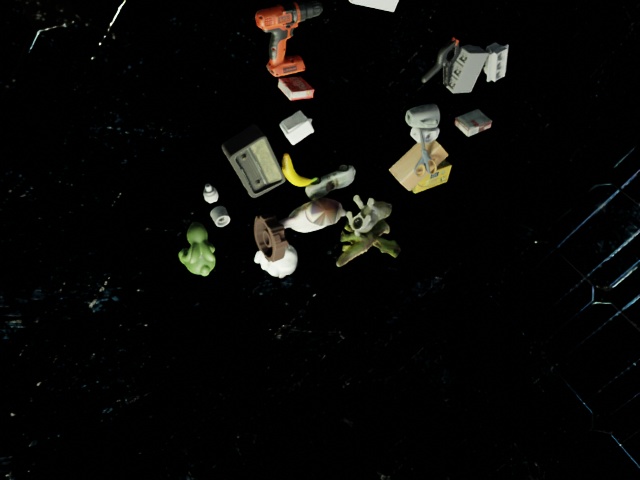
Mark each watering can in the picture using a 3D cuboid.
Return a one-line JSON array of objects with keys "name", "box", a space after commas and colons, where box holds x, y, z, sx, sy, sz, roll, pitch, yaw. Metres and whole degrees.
[{"name": "watering can", "box": [0.006, -0.096, 1.905, 0.350, 0.104, 0.222, -15, 179, -34]}]

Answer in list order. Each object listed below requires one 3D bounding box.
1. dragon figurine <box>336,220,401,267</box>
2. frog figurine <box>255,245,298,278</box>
[{"name": "dragon figurine", "box": [0.206, 0.017, 2.075, 0.243, 0.419, 0.119, 8, 122, 6]}, {"name": "frog figurine", "box": [-0.166, 0.068, 1.987, 0.157, 0.123, 0.139, 34, 74, -44]}]
